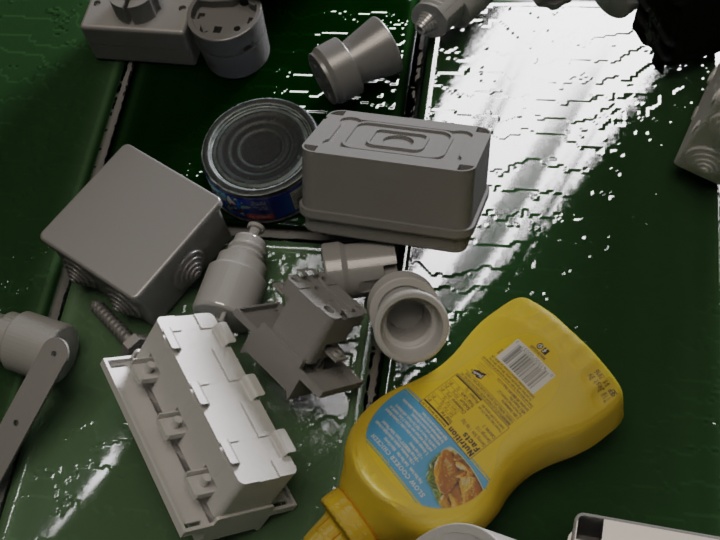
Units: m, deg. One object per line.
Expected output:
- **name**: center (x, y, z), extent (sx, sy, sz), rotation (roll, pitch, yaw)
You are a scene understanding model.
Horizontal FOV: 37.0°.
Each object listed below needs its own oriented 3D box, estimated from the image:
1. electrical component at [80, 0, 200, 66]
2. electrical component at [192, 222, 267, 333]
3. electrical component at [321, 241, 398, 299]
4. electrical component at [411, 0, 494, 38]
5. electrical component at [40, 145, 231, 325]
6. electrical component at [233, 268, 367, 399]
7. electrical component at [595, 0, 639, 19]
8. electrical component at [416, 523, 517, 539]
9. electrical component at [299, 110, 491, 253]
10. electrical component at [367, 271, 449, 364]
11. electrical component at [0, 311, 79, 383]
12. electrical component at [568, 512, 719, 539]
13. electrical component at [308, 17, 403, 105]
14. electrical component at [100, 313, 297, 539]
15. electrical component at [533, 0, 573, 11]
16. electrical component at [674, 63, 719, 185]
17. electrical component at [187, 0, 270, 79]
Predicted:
- **electrical component**: center (-0.165, -0.197, 0.801), extent (0.083, 0.075, 0.047), rotation (6, 62, 11)
- **electrical component**: center (-0.080, 0.004, 0.698), extent (0.040, 0.040, 0.078), rotation (11, 63, 14)
- **electrical component**: center (0.000, 0.000, 0.690), extent (0.046, 0.040, 0.040), rotation (-7, 60, -2)
- **electrical component**: center (0.070, -0.201, 0.789), extent (0.043, 0.043, 0.081), rotation (37, 72, 24)
- **electrical component**: center (-0.146, -0.022, 0.717), extent (0.100, 0.048, 0.099), rotation (30, 69, 22)
- **electrical component**: center (-0.032, 0.037, 0.653), extent (0.081, 0.042, 0.063), rotation (41, 117, 25)
- **electrical component**: center (0.203, -0.216, 0.780), extent (0.078, 0.040, 0.040), rotation (-37, 63, -13)
- **electrical component**: center (0.051, 0.180, 0.539), extent (0.108, 0.060, 0.108), rotation (-32, 40, 32)
- **electrical component**: center (0.024, -0.058, 0.692), extent (0.113, 0.057, 0.078), rotation (9, 30, 13)
- **electrical component**: center (0.028, 0.027, 0.650), extent (0.045, 0.055, 0.045), rotation (-1, 104, -4)
- **electrical component**: center (-0.219, 0.046, 0.694), extent (0.078, 0.040, 0.040), rotation (16, 64, 16)
- **electrical component**: center (0.156, 0.191, 0.551), extent (0.109, 0.056, 0.108), rotation (8, 62, 12)
- **electrical component**: center (-0.004, -0.149, 0.770), extent (0.055, 0.045, 0.045), rotation (-30, 61, -8)
- **electrical component**: center (-0.090, 0.089, 0.632), extent (0.079, 0.063, 0.121), rotation (-3, 50, -42)
- **electrical component**: center (0.139, -0.224, 0.797), extent (0.035, 0.035, 0.061), rotation (-9, 58, 3)
- **electrical component**: center (0.246, -0.108, 0.681), extent (0.048, 0.099, 0.099), rotation (26, 67, 7)
- **electrical component**: center (-0.095, -0.175, 0.796), extent (0.055, 0.047, 0.055), rotation (-3, 61, 6)
